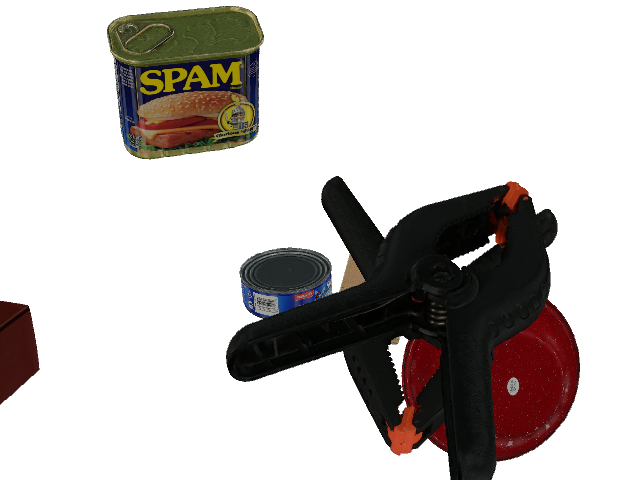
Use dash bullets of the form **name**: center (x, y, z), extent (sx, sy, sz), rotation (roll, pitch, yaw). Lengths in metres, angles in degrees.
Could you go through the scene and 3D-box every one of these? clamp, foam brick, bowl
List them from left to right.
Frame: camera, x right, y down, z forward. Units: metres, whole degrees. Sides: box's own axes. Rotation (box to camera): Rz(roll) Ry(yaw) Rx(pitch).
- **foam brick**: center (-0.234, 0.080, 0.711), extent (0.053, 0.051, 0.078), rotation (8, 29, 23)
- **clamp**: center (0.058, 0.039, 0.692), extent (0.164, 0.209, 0.036), rotation (14, -40, 11)
- **clamp**: center (0.057, 0.035, 0.465), extent (0.120, 0.039, 0.171), rotation (36, 55, 23)
- **bowl**: center (0.153, 0.117, 0.907), extent (0.162, 0.162, 0.055), rotation (0, 5, -8)

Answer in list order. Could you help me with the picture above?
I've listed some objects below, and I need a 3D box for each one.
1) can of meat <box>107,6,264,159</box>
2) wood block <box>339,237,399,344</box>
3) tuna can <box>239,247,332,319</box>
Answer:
- **can of meat**: center (-0.091, -0.107, 0.735), extent (0.102, 0.084, 0.057), rotation (-8, 44, -12)
- **wood block**: center (0.085, 0.073, 1.645), extent (0.091, 0.090, 0.206), rotation (3, 22, 7)
- **tuna can**: center (-0.032, 0.041, 0.996), extent (0.086, 0.034, 0.086), rotation (-3, 27, 1)
